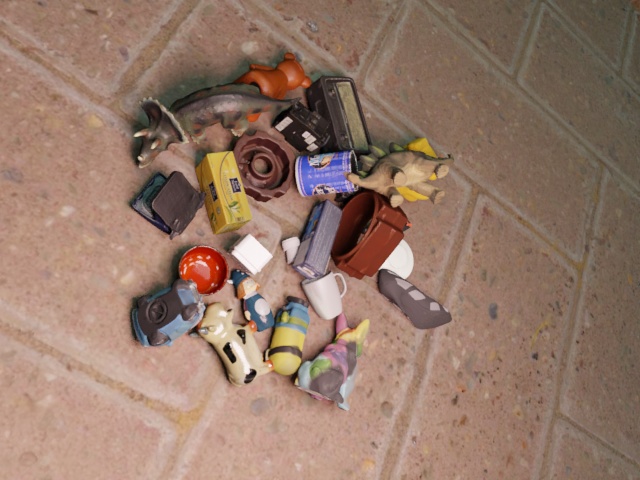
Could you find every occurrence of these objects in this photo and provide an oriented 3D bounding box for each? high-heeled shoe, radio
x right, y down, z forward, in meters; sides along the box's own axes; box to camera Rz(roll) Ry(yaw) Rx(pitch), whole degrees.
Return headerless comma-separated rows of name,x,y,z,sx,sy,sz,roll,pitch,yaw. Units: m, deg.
high-heeled shoe,0.257,0.157,1.464,0.248,0.086,0.145,20,34,-41
radio,0.052,-0.329,1.464,0.131,0.073,0.229,-7,77,-41

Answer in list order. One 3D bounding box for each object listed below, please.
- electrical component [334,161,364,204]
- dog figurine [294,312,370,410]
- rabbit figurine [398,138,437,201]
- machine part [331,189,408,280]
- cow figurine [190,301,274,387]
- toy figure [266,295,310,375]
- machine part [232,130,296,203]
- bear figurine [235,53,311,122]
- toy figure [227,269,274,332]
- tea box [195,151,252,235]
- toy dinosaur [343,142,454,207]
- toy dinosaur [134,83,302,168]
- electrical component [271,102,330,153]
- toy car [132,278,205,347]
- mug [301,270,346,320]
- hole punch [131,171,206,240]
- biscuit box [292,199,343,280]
electrical component,0.085,-0.153,1.455,0.075,0.048,0.119,14,69,-26
dog figurine,0.040,0.266,1.250,0.191,0.109,0.219,53,51,-52
rabbit figurine,0.250,-0.183,1.532,0.173,0.122,0.162,-37,106,-23
machine part,0.109,-0.022,1.320,0.087,0.201,0.201,30,19,-25
cow figurine,-0.197,0.226,1.171,0.127,0.085,0.195,-24,89,-38
toy figure,-0.070,0.218,1.236,0.082,0.089,0.180,23,68,-13
machine part,-0.146,-0.181,1.332,0.179,0.056,0.179,8,73,-26
bear figurine,-0.125,-0.404,1.392,0.120,0.132,0.196,54,40,-6
toy figure,-0.156,0.134,1.235,0.154,0.058,0.064,63,19,2
tea box,-0.224,-0.108,1.243,0.068,0.098,0.169,-12,80,-31
toy dinosaur,0.222,-0.176,1.332,0.471,0.105,0.199,-8,36,-40
toy dinosaur,-0.235,-0.290,1.203,0.405,0.192,0.131,-20,98,-2
electrical component,-0.044,-0.286,1.384,0.134,0.115,0.058,37,64,-21
toy car,-0.301,0.152,1.117,0.162,0.102,0.109,-33,67,9
mug,0.019,0.134,1.321,0.109,0.081,0.107,-25,99,-35
hole punch,-0.337,-0.082,1.191,0.115,0.092,0.142,56,50,-40
biscuit box,-0.003,-0.004,1.316,0.062,0.059,0.203,36,52,-23
